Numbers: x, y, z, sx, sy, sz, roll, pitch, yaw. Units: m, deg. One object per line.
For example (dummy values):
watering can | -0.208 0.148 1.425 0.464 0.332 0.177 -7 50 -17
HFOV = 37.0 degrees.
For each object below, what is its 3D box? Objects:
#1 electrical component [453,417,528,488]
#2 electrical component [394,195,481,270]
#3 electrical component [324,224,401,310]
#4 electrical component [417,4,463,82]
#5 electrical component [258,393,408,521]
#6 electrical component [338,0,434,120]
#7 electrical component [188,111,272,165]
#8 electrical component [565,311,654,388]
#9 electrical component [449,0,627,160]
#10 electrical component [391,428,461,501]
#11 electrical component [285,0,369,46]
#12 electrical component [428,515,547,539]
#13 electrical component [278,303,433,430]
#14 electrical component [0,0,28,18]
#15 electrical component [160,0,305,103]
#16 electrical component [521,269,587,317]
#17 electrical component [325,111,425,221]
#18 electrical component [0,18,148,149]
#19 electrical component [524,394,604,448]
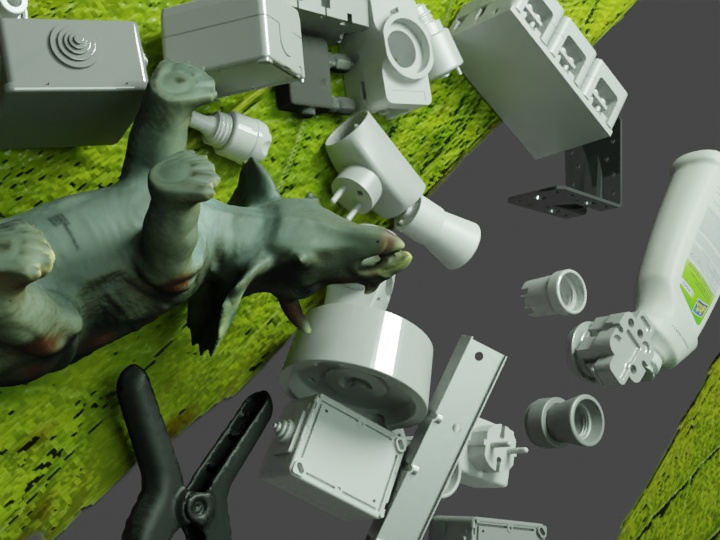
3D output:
electrical component | 0.098 0.142 0.852 0.066 0.077 0.047 25 66 -33
electrical component | 0.061 -0.034 0.883 0.065 0.044 0.044 31 62 -26
electrical component | 0.000 0.000 0.807 0.079 0.043 0.077 78 27 -63
electrical component | 0.057 -0.196 0.913 0.040 0.040 0.078 -36 104 -39
electrical component | -0.027 0.132 0.766 0.096 0.061 0.061 32 62 -22
electrical component | 0.021 -0.172 0.869 0.050 0.056 0.089 -5 84 -40
electrical component | -0.096 -0.098 0.770 0.061 0.035 0.035 20 69 -33
electrical component | 0.227 0.074 0.986 0.058 0.057 0.078 53 53 -18
electrical component | 0.157 -0.181 0.961 0.150 0.089 0.061 45 56 -23
electrical component | 0.043 0.152 0.818 0.048 0.055 0.066 -18 92 -40
electrical component | -0.042 -0.214 0.828 0.089 0.050 0.055 5 78 -39
electrical component | 0.091 0.225 0.839 0.096 0.061 0.061 15 72 -36
electrical component | 0.001 0.064 0.772 0.108 0.108 0.060 34 55 -30
electrical component | -0.224 -0.155 0.658 0.048 0.062 0.048 10 75 -38
electrical component | -0.095 -0.158 0.750 0.062 0.096 0.061 14 69 -68
electrical component | 0.172 0.022 0.958 0.040 0.046 0.040 9 75 -38
electrical component | 0.003 -0.071 0.840 0.077 0.043 0.079 50 54 -20
electrical component | -0.183 -0.113 0.658 0.100 0.100 0.048 -6 77 -31
electrical component | 0.177 0.132 0.933 0.045 0.055 0.045 9 75 -38
